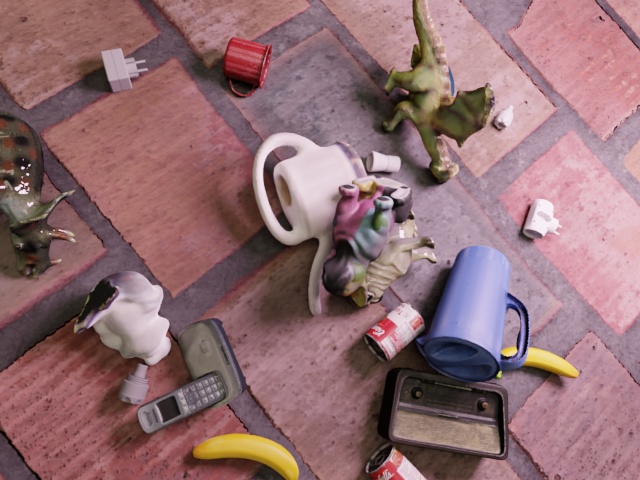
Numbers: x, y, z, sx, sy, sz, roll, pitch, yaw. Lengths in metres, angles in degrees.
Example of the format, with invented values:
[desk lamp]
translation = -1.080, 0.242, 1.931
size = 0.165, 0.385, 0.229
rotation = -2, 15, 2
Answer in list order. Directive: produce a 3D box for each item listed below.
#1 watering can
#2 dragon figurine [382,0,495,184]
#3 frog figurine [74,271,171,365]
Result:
[watering can]
translation = 0.003, -0.050, 0.996
size = 0.226, 0.104, 0.346
rotation = -23, 96, -20
[dragon figurine]
translation = 0.247, -0.297, 1.016
size = 0.123, 0.401, 0.246
rotation = -24, 42, -32
[frog figurine]
translation = -0.315, 0.133, 0.880
size = 0.137, 0.124, 0.157
rotation = -49, 125, 3
